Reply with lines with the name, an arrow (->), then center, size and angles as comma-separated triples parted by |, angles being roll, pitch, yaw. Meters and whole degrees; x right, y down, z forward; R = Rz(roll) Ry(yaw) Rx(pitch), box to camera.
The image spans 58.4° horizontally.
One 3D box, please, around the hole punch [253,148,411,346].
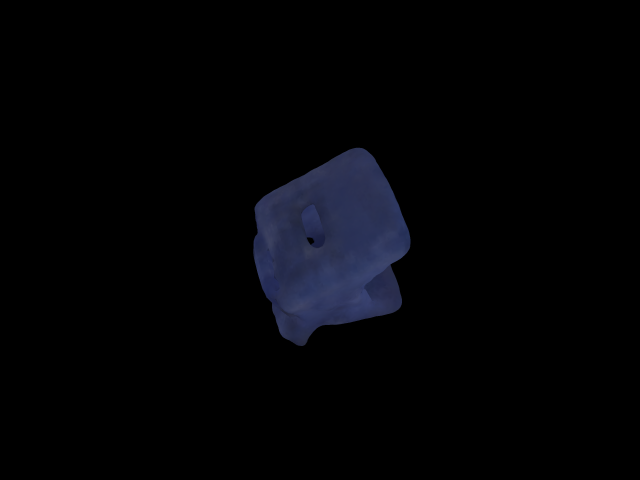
hole punch -> 0.004, 0.001, 0.400 | 0.101, 0.091, 0.108 | -12, 50, -10
